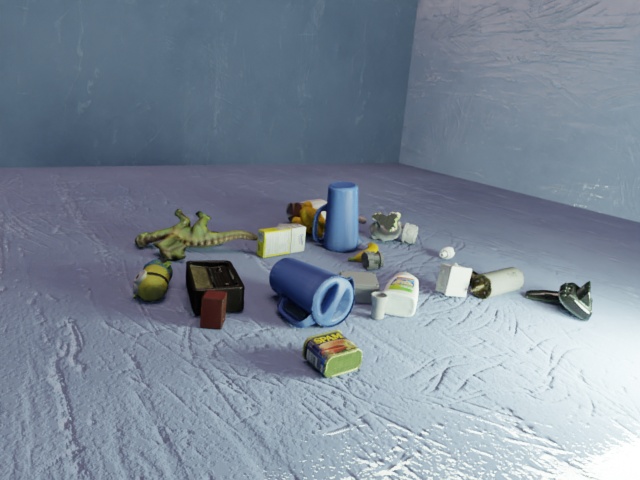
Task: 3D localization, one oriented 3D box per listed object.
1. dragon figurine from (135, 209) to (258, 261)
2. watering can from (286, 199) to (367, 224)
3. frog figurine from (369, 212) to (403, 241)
[{"bbox_3d":[-0.433,0.009,1.725,0.411,0.119,0.248,8,33,17],"label":"dragon figurine"},{"bbox_3d":[0.007,-0.110,2.176,0.349,0.103,0.226,17,21,39],"label":"watering can"},{"bbox_3d":[0.263,-0.041,2.071,0.138,0.124,0.156,-23,-22,-10],"label":"frog figurine"}]
